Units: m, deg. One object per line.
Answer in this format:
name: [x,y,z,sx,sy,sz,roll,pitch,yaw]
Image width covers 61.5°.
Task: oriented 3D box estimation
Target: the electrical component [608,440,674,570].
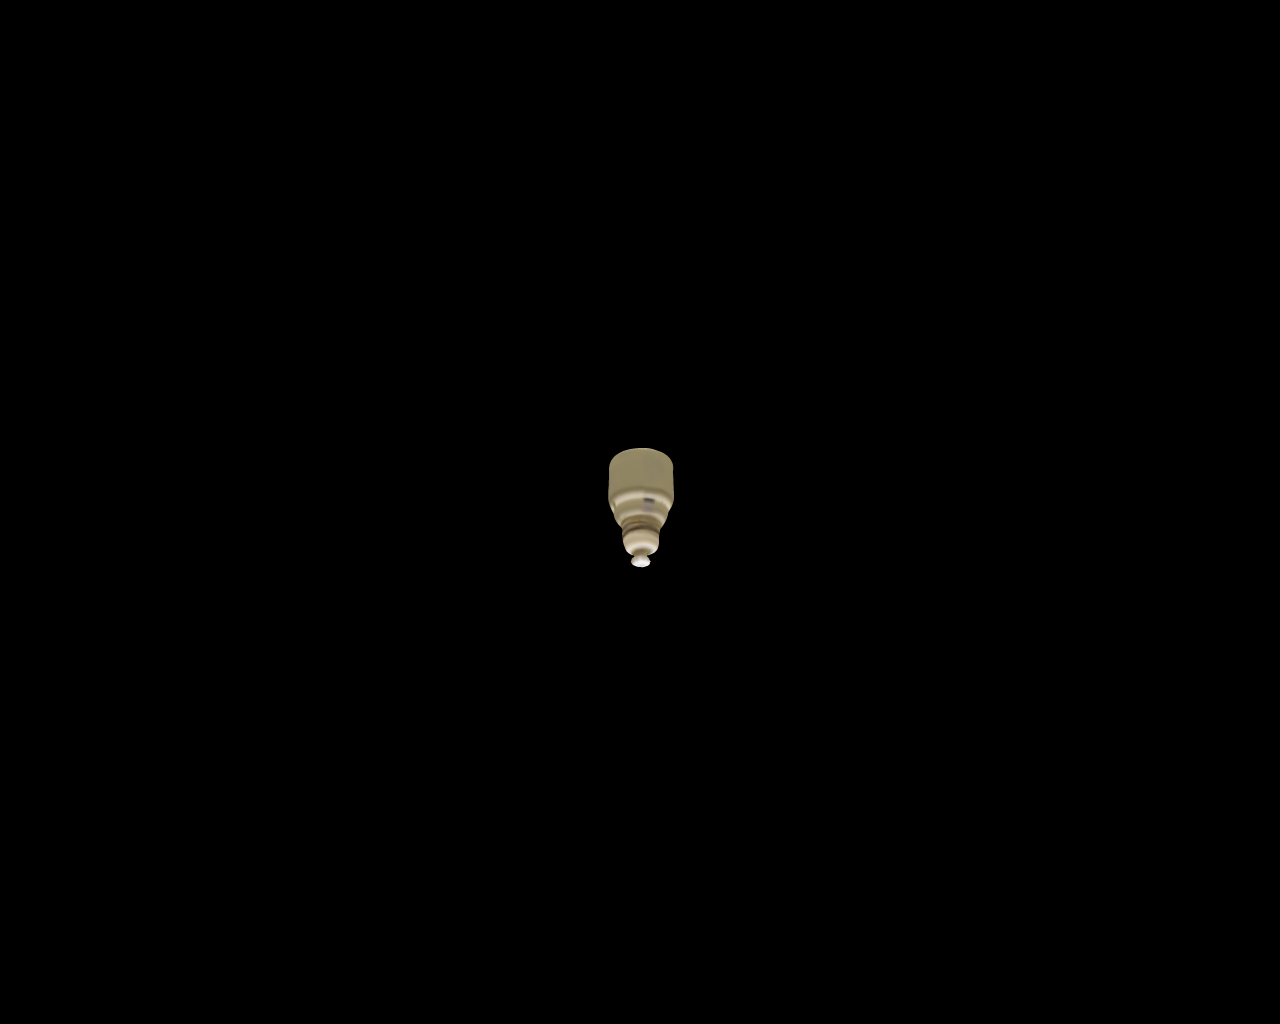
electrical component: [0.001,-0.003,0.650,0.040,0.078,0.040,0,-28,0]
